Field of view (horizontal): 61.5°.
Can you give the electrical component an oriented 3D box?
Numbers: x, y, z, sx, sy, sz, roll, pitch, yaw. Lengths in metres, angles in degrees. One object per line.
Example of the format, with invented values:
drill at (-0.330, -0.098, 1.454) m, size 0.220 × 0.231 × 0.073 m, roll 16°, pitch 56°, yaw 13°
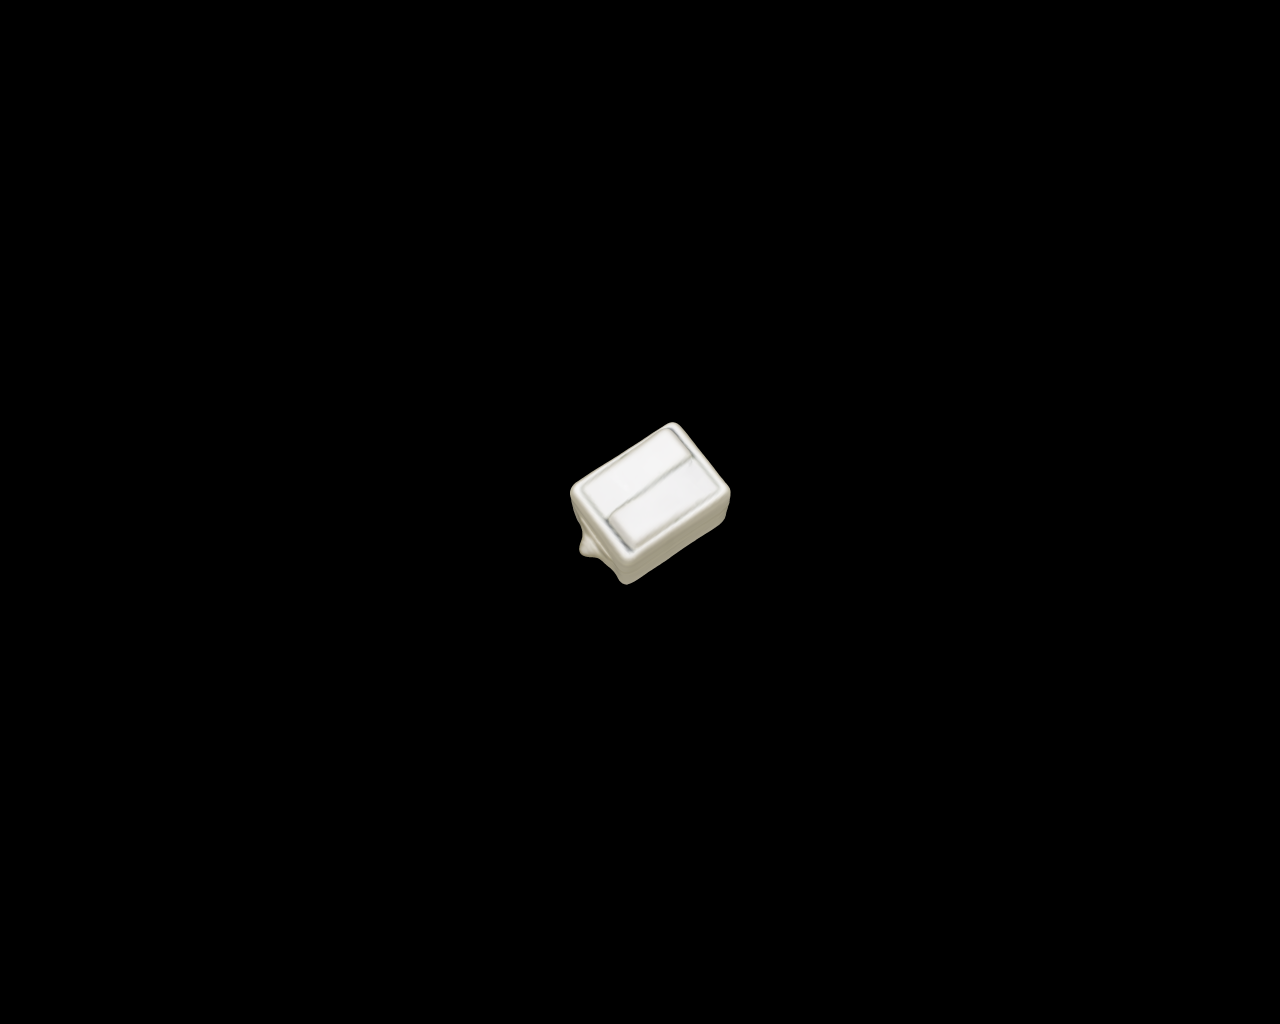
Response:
electrical component at (0.001, -0.003, 0.650) m, size 0.096 × 0.062 × 0.061 m, roll -33°, pitch -16°, yaw -11°
